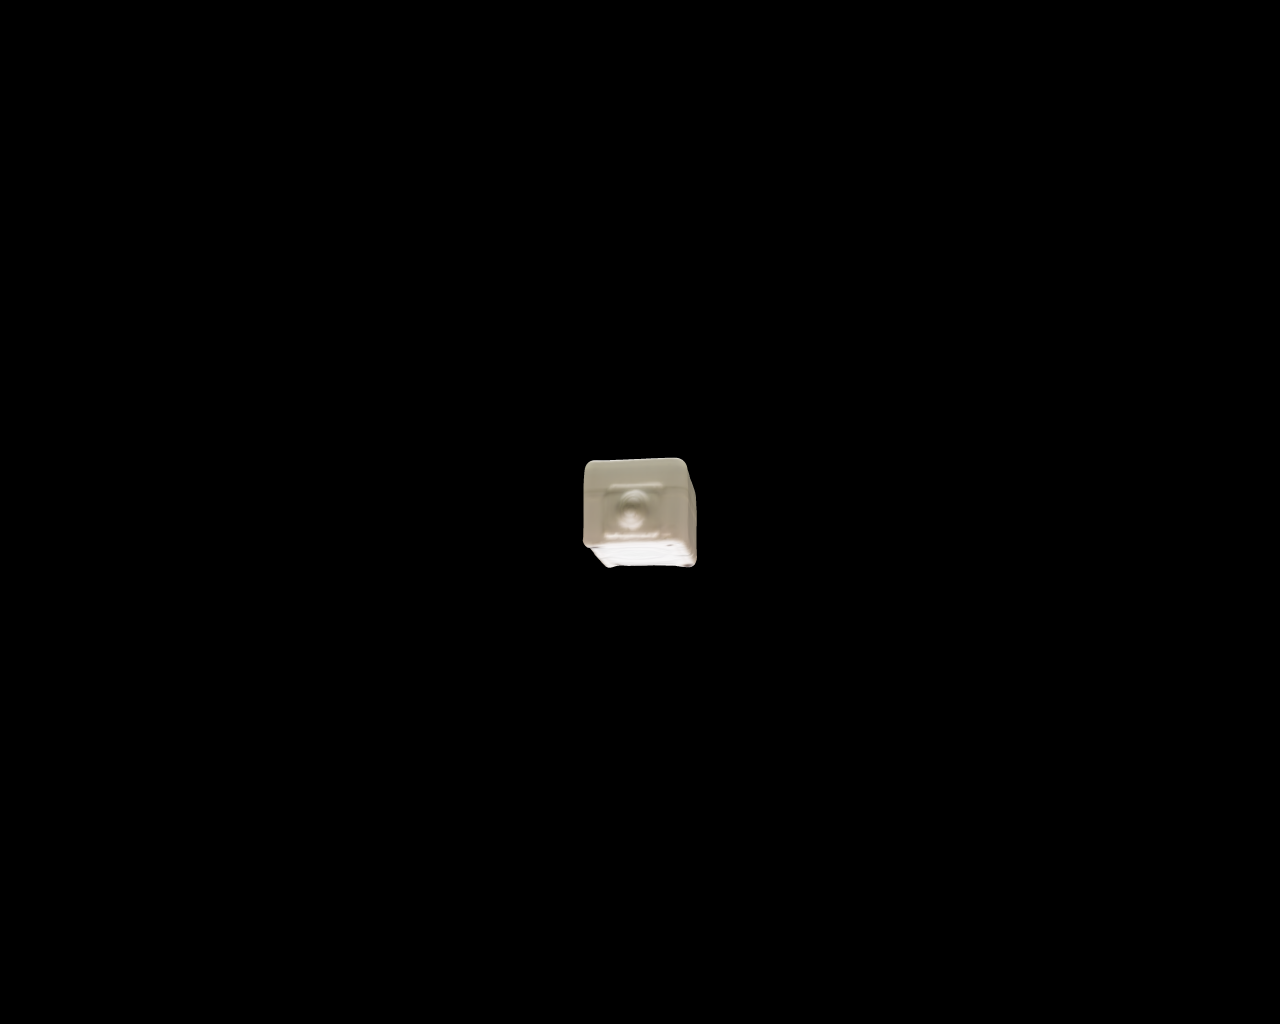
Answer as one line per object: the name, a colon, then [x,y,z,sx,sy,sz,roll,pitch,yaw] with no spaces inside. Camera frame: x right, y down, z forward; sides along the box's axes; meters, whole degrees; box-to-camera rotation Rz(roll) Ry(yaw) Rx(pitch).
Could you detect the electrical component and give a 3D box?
electrical component: [0.001,-0.003,0.650,0.062,0.061,0.096,-2,-14,7]
